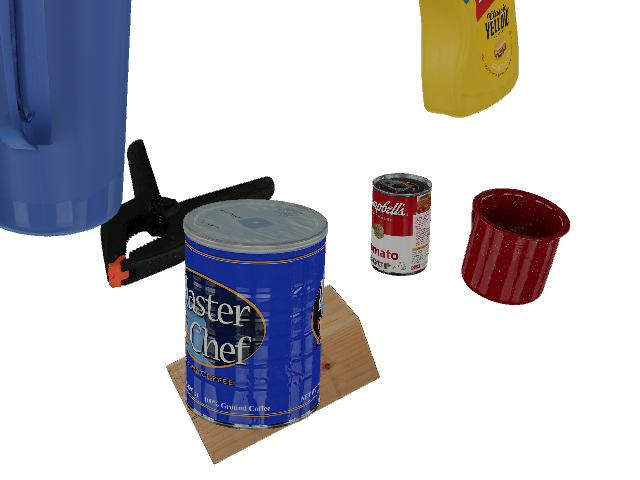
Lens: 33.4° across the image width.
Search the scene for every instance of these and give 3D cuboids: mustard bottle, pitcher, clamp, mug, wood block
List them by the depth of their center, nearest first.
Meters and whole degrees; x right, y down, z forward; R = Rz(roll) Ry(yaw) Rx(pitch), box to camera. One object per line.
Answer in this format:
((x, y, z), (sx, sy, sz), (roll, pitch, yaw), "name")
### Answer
((-0.200, -0.125, 0.763), (0.148, 0.243, 0.145), (-21, 36, -40), "pitcher")
((0.107, -0.193, 0.776), (0.058, 0.191, 0.096), (18, 40, 36), "mustard bottle")
((0.177, 0.001, 1.029), (0.093, 0.081, 0.117), (-6, 35, -25), "mug")
((-0.162, -0.029, 1.057), (0.165, 0.036, 0.209), (21, 41, 18), "clamp")
((-0.052, 0.146, 1.179), (0.206, 0.091, 0.090), (-26, 30, -10), "wood block")

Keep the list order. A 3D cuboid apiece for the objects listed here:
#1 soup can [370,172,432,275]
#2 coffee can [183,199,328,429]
((0.092, -0.019, 1.228), (0.068, 0.102, 0.068), (0, 24, 0), "soup can")
((-0.048, 0.051, 0.777), (0.103, 0.140, 0.103), (2, 19, -1), "coffee can")
